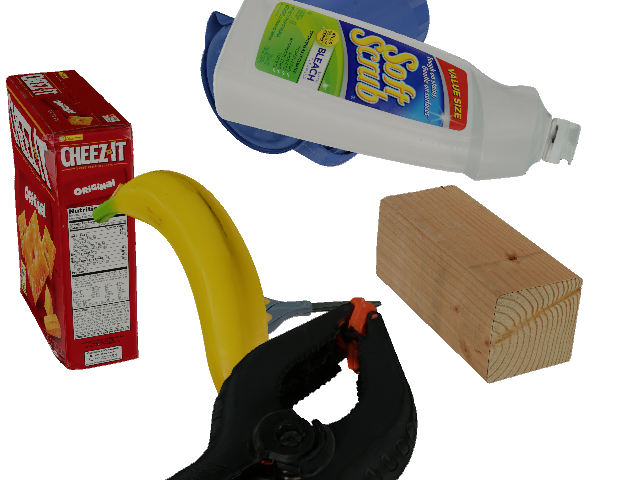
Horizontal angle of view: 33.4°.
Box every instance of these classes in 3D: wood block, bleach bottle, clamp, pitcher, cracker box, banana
[{"bbox_3d":[0.140,0.033,0.999,0.090,0.090,0.206,-11,30,-23],"label":"wood block"},{"bbox_3d":[0.057,-0.104,0.753,0.251,0.102,0.068,15,-29,9],"label":"bleach bottle"},{"bbox_3d":[-0.004,0.090,0.390,0.120,0.039,0.171,26,50,18],"label":"clamp"},{"bbox_3d":[0.012,-0.185,1.072,0.145,0.149,0.242,15,37,35],"label":"pitcher"},{"bbox_3d":[-0.216,-0.020,0.916,0.072,0.214,0.164,-10,28,-26],"label":"cracker box"},{"bbox_3d":[-0.071,0.014,0.609,0.037,0.070,0.198,9,29,-40],"label":"banana"}]

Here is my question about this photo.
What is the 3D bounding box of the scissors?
[{"bbox_3d":[-0.026,0.085,1.197,0.201,0.016,0.096,4,24,-5],"label":"scissors"}]
